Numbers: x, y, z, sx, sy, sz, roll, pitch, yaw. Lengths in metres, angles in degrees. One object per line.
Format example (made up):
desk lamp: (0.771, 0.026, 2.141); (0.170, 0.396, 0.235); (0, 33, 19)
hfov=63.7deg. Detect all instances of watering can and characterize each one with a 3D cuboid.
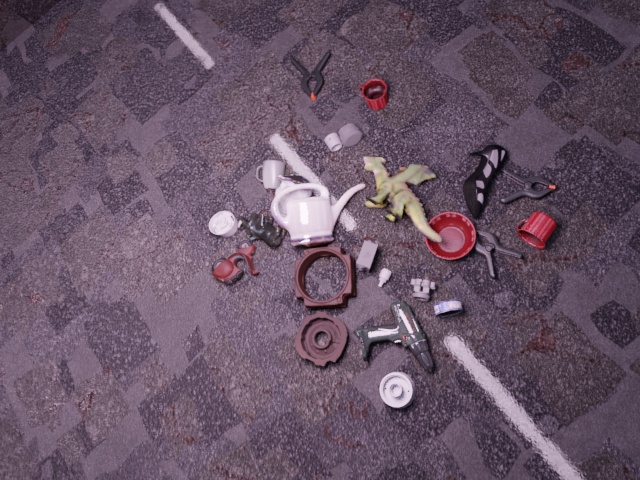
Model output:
watering can: (0.005, -0.090, 1.786); (0.348, 0.103, 0.225); (-7, 89, -14)

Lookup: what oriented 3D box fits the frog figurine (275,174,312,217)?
frog figurine: (-0.099, -0.154, 1.871); (0.137, 0.124, 0.157); (13, 112, 12)

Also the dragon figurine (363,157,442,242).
dragon figurine: (0.295, -0.168, 1.741); (0.414, 0.120, 0.245); (33, 75, 28)
